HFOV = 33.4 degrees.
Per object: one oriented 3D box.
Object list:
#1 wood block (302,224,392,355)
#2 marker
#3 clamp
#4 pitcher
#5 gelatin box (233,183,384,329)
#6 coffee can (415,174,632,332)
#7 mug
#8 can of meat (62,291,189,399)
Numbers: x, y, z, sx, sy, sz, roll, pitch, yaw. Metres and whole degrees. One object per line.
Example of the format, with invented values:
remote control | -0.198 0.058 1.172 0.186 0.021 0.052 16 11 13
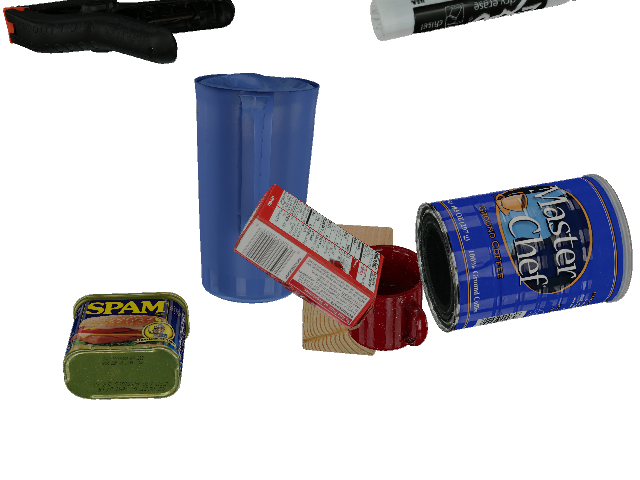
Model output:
wood block | 0.038 0.057 1.352 0.091 0.090 0.206 4 22 7
marker | 0.083 -0.111 0.487 0.121 0.020 0.020 -13 2 -9
clamp | -0.151 -0.162 0.796 0.172 0.039 0.120 11 23 24
pitcher | -0.074 -0.057 1.159 0.145 0.243 0.148 16 21 40
gelatin box | -0.005 0.009 0.658 0.089 0.030 0.073 34 19 -6
coffee can | 0.156 0.009 0.834 0.140 0.103 0.103 -10 1 -8
mug | 0.075 0.069 1.139 0.093 0.081 0.117 -24 41 -27
can of meat | -0.166 0.090 0.913 0.102 0.057 0.084 -1 29 -2
